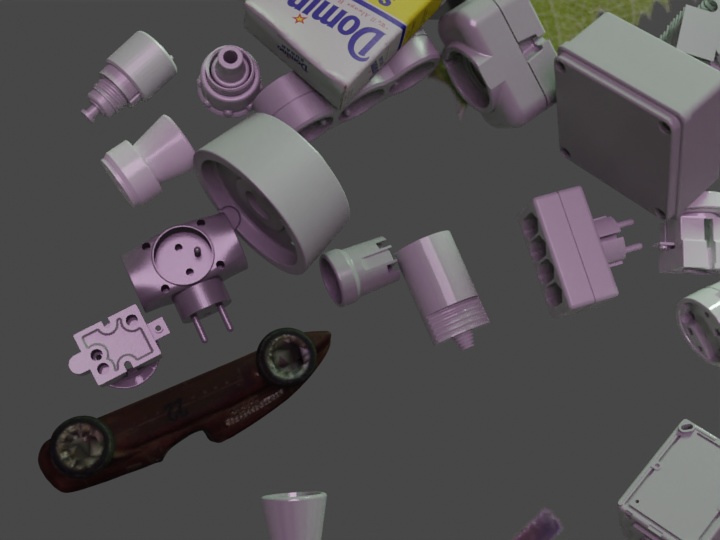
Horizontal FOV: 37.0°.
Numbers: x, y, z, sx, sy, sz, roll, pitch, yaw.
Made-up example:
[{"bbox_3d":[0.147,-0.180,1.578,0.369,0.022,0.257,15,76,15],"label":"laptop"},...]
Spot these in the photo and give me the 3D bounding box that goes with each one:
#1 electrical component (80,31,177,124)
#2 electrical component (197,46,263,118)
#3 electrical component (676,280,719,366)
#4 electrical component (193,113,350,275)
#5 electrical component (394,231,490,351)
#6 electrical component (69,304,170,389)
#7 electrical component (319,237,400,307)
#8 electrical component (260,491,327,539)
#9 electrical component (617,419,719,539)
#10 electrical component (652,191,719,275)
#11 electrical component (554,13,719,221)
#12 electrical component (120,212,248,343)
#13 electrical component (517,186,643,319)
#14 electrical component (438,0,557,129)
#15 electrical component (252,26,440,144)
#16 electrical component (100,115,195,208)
[{"bbox_3d":[-0.166,-0.135,0.766,0.040,0.040,0.078,43,77,4],"label":"electrical component"},{"bbox_3d":[-0.092,-0.139,0.764,0.048,0.062,0.048,1,78,-7],"label":"electrical component"},{"bbox_3d":[0.264,0.034,0.772,0.047,0.055,0.055,-28,82,-15],"label":"electrical component"},{"bbox_3d":[-0.054,-0.057,0.730,0.108,0.108,0.060,45,71,4],"label":"electrical component"},{"bbox_3d":[0.060,0.018,0.757,0.043,0.043,0.081,-22,81,-11],"label":"electrical component"},{"bbox_3d":[-0.159,0.053,0.717,0.066,0.055,0.048,-27,82,-11],"label":"electrical component"},{"bbox_3d":[0.000,0.000,0.757,0.046,0.040,0.040,-21,81,-17],"label":"electrical component"},{"bbox_3d":[-0.042,0.181,0.711,0.044,0.044,0.065,-3,83,-7],"label":"electrical component"},{"bbox_3d":[0.219,0.163,0.727,0.062,0.061,0.096,32,69,33],"label":"electrical component"},{"bbox_3d":[0.247,-0.027,0.787,0.066,0.048,0.055,2,82,-13],"label":"electrical component"},{"bbox_3d":[0.194,-0.106,0.749,0.056,0.108,0.109,-40,56,-15],"label":"electrical component"},{"bbox_3d":[-0.113,0.011,0.738,0.077,0.044,0.079,-24,81,-11],"label":"electrical component"},{"bbox_3d":[0.166,-0.017,0.775,0.076,0.047,0.083,-15,80,-10],"label":"electrical component"},{"bbox_3d":[0.101,-0.153,0.782,0.059,0.054,0.095,-35,106,-13],"label":"electrical component"},{"bbox_3d":[-0.018,-0.150,0.780,0.138,0.052,0.073,-30,83,-12],"label":"electrical component"},{"bbox_3d":[-0.147,-0.075,0.753,0.055,0.045,0.045,-36,84,-12],"label":"electrical component"}]
